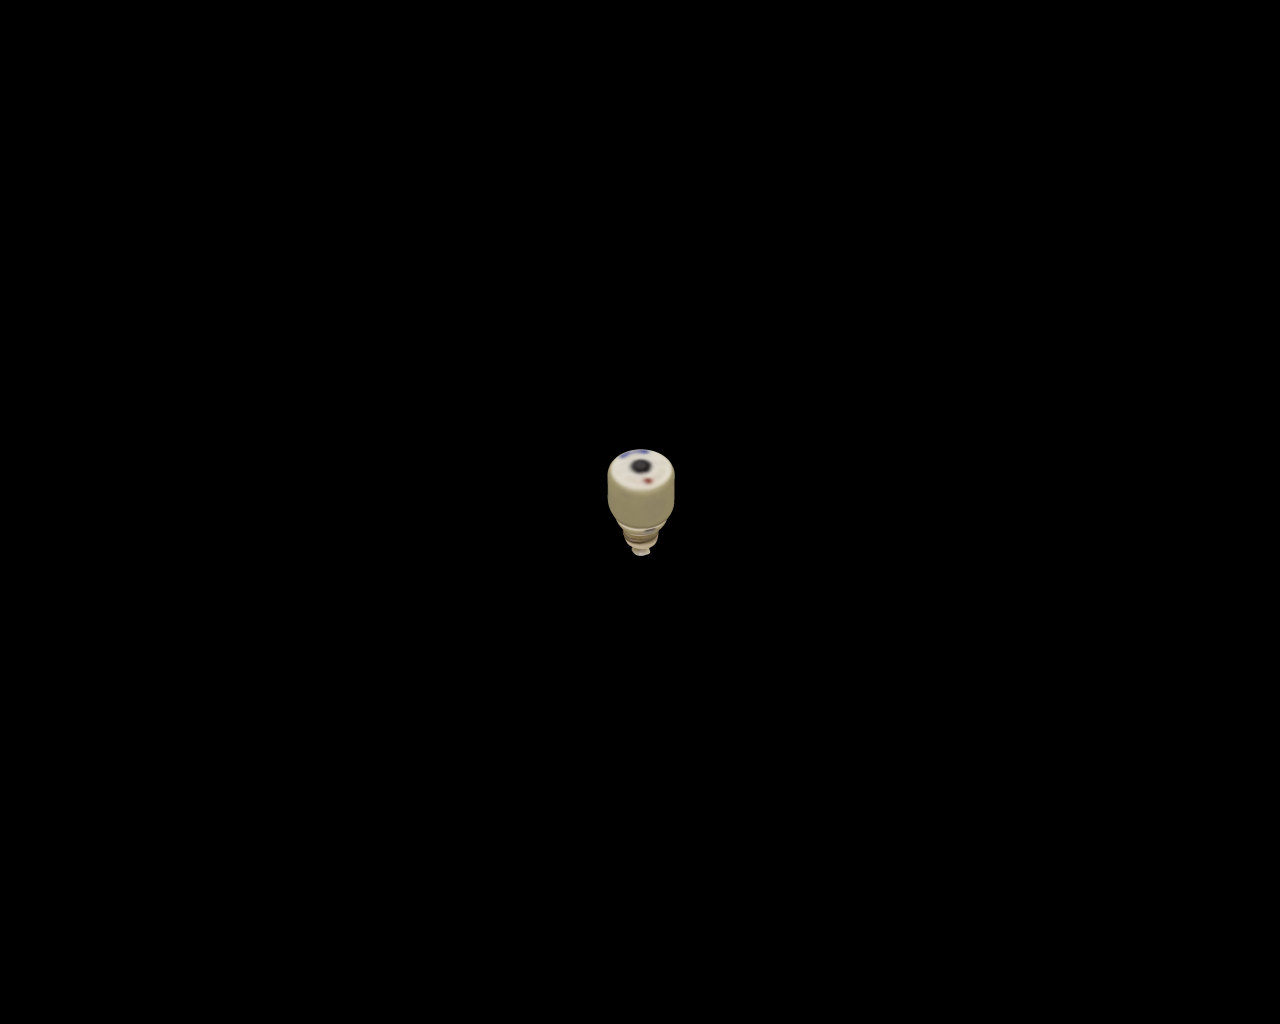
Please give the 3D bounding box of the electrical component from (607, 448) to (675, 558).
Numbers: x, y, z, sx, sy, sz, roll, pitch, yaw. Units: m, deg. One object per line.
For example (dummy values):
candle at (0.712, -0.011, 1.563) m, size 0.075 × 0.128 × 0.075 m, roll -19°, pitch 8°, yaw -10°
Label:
electrical component at (0.001, -0.003, 0.650) m, size 0.040 × 0.040 × 0.078 m, roll 0°, pitch -45°, yaw 0°
